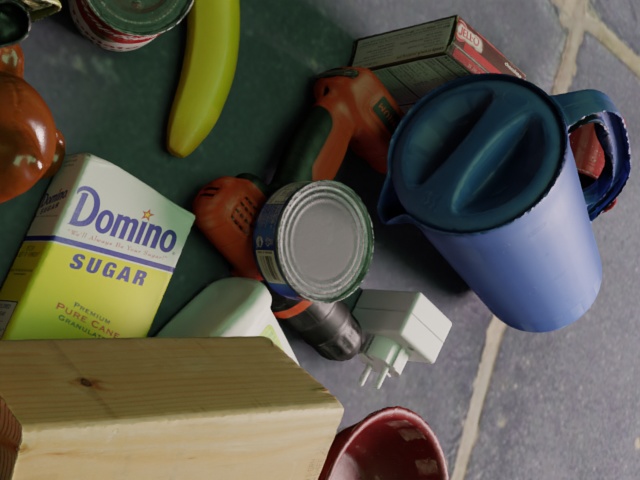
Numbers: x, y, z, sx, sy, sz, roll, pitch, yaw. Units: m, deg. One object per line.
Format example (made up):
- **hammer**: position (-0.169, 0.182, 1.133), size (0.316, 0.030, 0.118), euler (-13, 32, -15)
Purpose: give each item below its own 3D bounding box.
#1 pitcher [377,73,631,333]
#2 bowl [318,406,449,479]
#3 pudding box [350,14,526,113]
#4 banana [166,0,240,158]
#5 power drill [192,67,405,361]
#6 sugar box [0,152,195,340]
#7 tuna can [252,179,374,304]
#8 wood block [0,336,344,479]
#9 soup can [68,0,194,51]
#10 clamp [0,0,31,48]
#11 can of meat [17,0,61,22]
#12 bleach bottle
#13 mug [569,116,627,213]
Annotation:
- **pitcher**: position (0.162, -0.020, 0.851), size (0.242, 0.149, 0.145), euler (47, 61, -55)
- **bowl**: position (0.027, 0.197, 0.757), size (0.161, 0.055, 0.162), euler (0, 90, -51)
- **pudding box**: position (0.091, -0.132, 0.846), size (0.090, 0.114, 0.039), euler (32, 66, -36)
- **banana**: position (-0.089, -0.159, 0.748), size (0.069, 0.037, 0.198), euler (-10, 95, -18)
- **power drill**: position (0.008, -0.024, 0.814), size (0.184, 0.057, 0.187), euler (50, 60, -32)
- **sugar box**: position (-0.154, 0.041, 0.685), size (0.093, 0.048, 0.176), euler (33, 71, -36)
- **tuna can**: position (-0.005, 0.001, 0.746), size (0.085, 0.034, 0.086), euler (-1, 92, -38)
- **wood block**: position (-0.100, 0.113, 0.607), size (0.205, 0.091, 0.090), euler (4, 113, -41)
- **soup can**: position (-0.120, -0.156, 0.664), size (0.068, 0.102, 0.068), euler (-1, 94, -18)
- **clamp**: position (-0.238, -0.095, 0.552), size (0.120, 0.172, 0.039), euler (-24, 106, -64)
- **can of meat**: position (-0.191, -0.171, 0.616), size (0.057, 0.102, 0.084), euler (3, 87, -40)
- **bleach bottle**: position (-0.030, 0.154, 0.782), size (0.102, 0.068, 0.250), euler (-45, 120, -31)
- **mug**: position (0.238, -0.074, 0.997), size (0.117, 0.093, 0.081), euler (62, 43, -60)
